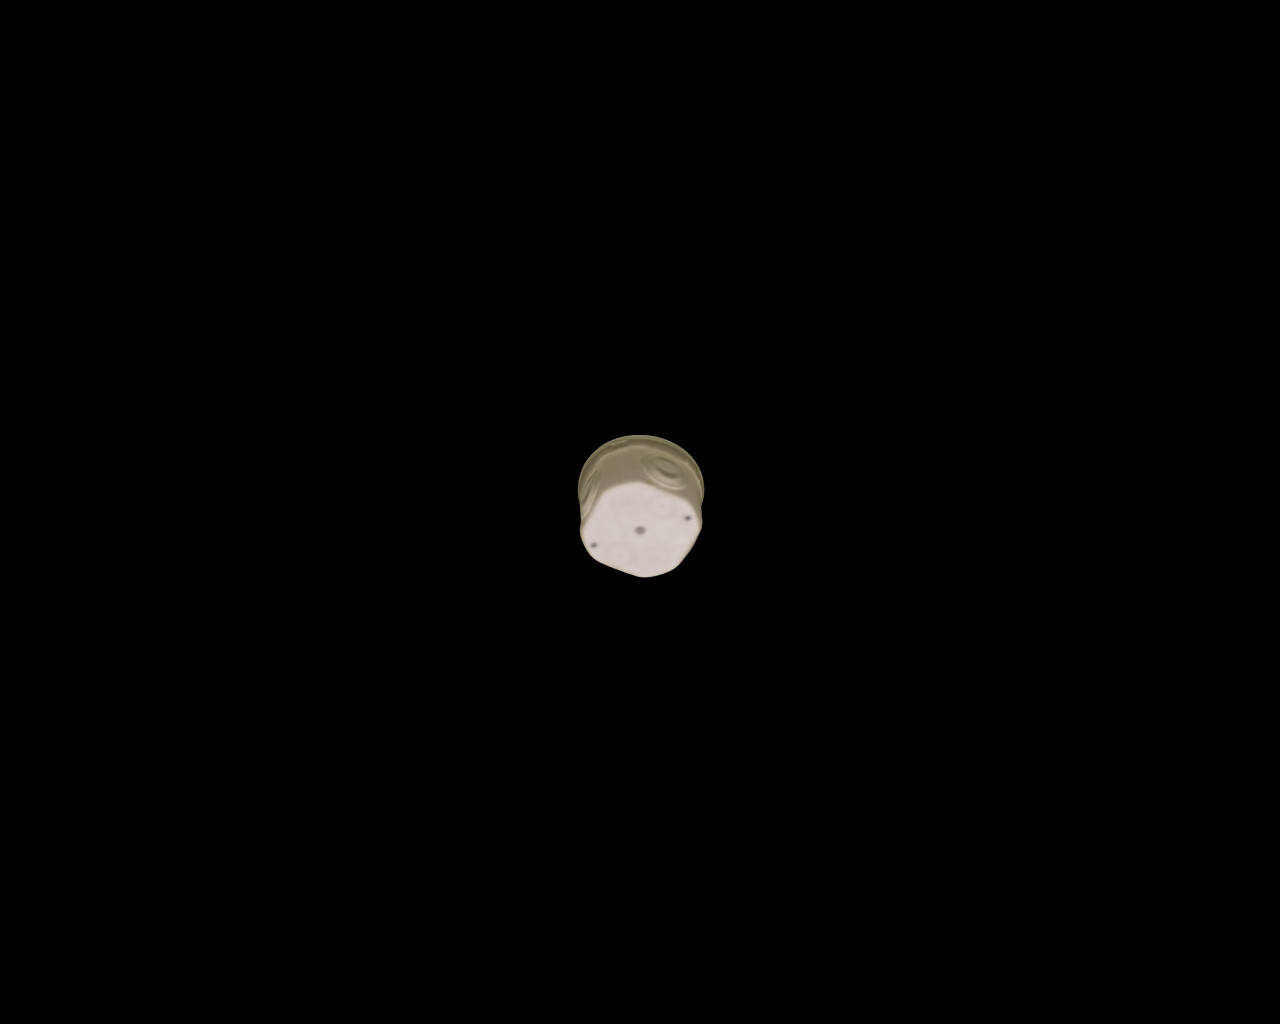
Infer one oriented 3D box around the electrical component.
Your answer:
[{"bbox_3d":[0.001,-0.003,0.650,0.080,0.080,0.051,0,34,0],"label":"electrical component"}]
